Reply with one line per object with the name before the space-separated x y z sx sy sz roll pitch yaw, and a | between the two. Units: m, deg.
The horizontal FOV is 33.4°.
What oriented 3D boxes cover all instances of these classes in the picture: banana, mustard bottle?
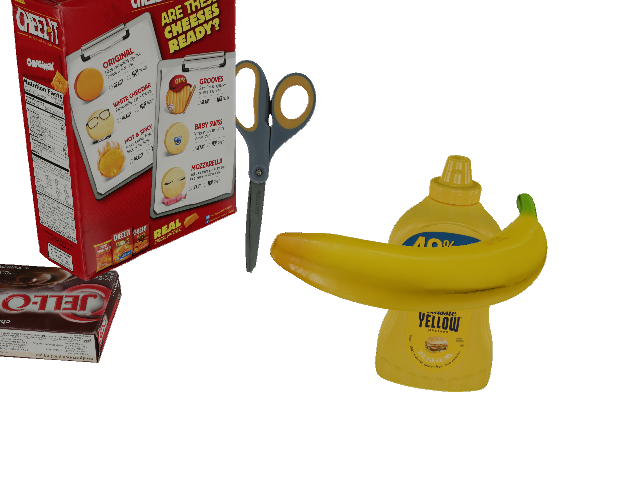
banana | 0.067 0.013 0.619 0.197 0.037 0.070 -8 39 -34
mustard bottle | 0.101 0.025 0.866 0.096 0.192 0.058 7 18 6

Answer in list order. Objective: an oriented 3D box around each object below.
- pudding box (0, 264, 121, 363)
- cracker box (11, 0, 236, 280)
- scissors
pudding box | -0.236 0.062 0.918 0.113 0.039 0.090 2 32 2
cracker box | -0.144 -0.099 0.817 0.072 0.214 0.163 23 35 35
scissors | -0.042 -0.076 1.031 0.096 0.202 0.016 -10 3 -5
